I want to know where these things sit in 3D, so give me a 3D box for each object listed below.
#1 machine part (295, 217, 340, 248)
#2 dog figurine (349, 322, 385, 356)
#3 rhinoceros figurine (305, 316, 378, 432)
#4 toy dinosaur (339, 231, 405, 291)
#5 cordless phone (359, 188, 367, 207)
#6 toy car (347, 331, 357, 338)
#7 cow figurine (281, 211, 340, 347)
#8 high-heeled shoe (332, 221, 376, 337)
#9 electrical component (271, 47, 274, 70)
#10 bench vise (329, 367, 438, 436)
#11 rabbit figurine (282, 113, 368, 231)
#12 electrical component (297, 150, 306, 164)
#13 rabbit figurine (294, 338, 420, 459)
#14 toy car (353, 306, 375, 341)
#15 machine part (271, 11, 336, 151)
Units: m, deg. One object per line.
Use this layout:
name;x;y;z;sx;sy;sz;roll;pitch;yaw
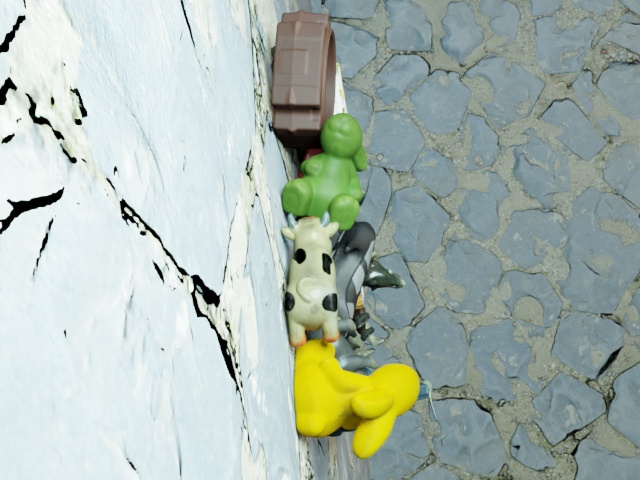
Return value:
machine part;-0.002;-0.003;1.004;0.243;0.079;0.079;68;15;-76
dog figurine;0.057;0.218;1.382;0.172;0.121;0.191;-50;-122;37
rhinoceros figurine;0.030;0.213;0.863;0.073;0.112;0.190;-8;-76;67
toy dinosaur;0.045;0.010;1.270;0.405;0.131;0.192;55;-6;45
cordless phone;0.044;-0.159;1.291;0.088;0.147;0.184;108;-6;-59
toy car;0.029;0.190;1.067;0.056;0.073;0.201;43;-6;13
cow figurine;-0.014;0.043;0.771;0.195;0.086;0.127;-89;177;-58
high-heeled shoe;0.040;0.087;0.972;0.145;0.086;0.248;-32;141;-71
electrical component;-0.072;-0.302;0.974;0.063;0.021;0.093;-87;169;-66
bench vise;0.117;0.313;1.058;0.223;0.241;0.129;123;-42;-72
rabbit figurine;0.032;-0.119;0.865;0.159;0.121;0.170;-41;150;-67
electrical component;-0.028;-0.209;1.225;0.078;0.045;0.102;78;6;-60
rabbit figurine;0.053;0.207;0.731;0.162;0.173;0.121;-97;-177;-77
toy car;0.075;0.157;1.143;0.089;0.053;0.202;43;-8;23
machine part;-0.022;-0.265;0.920;0.201;0.087;0.201;46;47;-84
